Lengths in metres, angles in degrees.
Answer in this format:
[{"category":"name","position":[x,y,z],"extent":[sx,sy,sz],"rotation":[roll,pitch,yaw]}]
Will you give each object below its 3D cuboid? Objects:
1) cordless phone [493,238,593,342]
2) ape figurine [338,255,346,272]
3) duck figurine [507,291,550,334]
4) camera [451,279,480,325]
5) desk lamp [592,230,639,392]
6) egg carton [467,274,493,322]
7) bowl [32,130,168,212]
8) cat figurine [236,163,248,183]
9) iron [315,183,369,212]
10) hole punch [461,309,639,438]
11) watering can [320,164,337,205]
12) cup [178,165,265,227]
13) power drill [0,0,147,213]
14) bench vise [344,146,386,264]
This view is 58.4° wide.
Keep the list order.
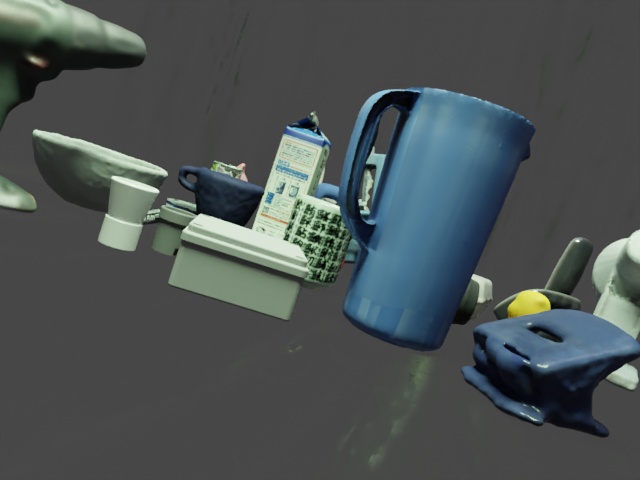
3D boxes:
[{"category":"cordless phone","position":[0.384,0.074,0.960],"extent":[0.148,0.185,0.093],"rotation":[15,6,-40]},{"category":"ape figurine","position":[0.008,0.003,0.848],"extent":[0.078,0.092,0.076],"rotation":[18,5,-7]},{"category":"duck figurine","position":[0.236,0.101,0.657],"extent":[0.077,0.086,0.104],"rotation":[19,5,0]},{"category":"camera","position":[0.136,0.052,0.732],"extent":[0.136,0.101,0.143],"rotation":[19,5,4]},{"category":"desk lamp","position":[0.439,0.090,0.821],"extent":[0.117,0.213,0.204],"rotation":[21,5,26]},{"category":"egg carton","position":[0.212,0.081,0.899],"extent":[0.107,0.069,0.151],"rotation":[21,5,22]},{"category":"bowl","position":[-0.285,-0.079,0.729],"extent":[0.167,0.075,0.167],"rotation":[19,5,-1]},{"category":"cat figurine","position":[-0.180,-0.097,1.109],"extent":[0.067,0.118,0.128],"rotation":[20,5,8]},{"category":"iron","position":[0.028,-0.042,1.158],"extent":[0.259,0.141,0.118],"rotation":[15,6,-40]},{"category":"hole punch","position":[0.184,0.097,0.467],"extent":[0.101,0.091,0.108],"rotation":[18,5,-17]},{"category":"watering can","position":[-0.034,-0.099,1.241],"extent":[0.172,0.194,0.101],"rotation":[21,5,21]},{"category":"cup","position":[-0.142,-0.043,0.759],"extent":[0.117,0.095,0.092],"rotation":[19,5,5]},{"category":"power drill","position":[-0.295,-0.138,0.547],"extent":[0.075,0.208,0.231],"rotation":[23,6,41]},{"category":"bench vise","position":[0.103,-0.043,0.981],"extent":[0.207,0.220,0.122],"rotation":[20,5,17]}]
